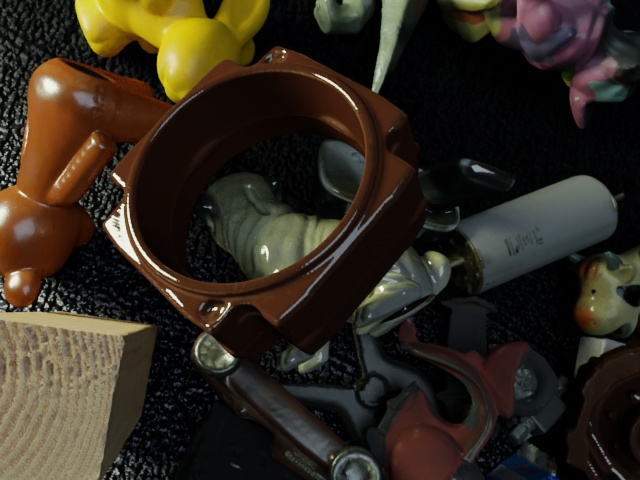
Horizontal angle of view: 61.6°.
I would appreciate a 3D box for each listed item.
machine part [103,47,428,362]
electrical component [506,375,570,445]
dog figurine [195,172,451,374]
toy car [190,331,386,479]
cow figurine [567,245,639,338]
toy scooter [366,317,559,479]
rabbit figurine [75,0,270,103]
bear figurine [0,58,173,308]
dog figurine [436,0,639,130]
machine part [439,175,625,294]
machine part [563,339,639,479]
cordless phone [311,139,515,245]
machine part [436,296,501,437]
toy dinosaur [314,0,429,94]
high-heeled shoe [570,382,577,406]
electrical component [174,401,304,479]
[{"bbox_3d":[-0.041,-0.033,0.398,0.202,0.087,0.201,37,80,27],"label":"machine part"},{"bbox_3d":[0.201,0.150,0.519,0.094,0.021,0.063,-31,77,-27],"label":"electrical component"},{"bbox_3d":[-0.003,-0.002,0.469,0.172,0.121,0.190,-24,71,-8],"label":"dog figurine"},{"bbox_3d":[-0.027,0.146,0.431,0.202,0.089,0.053,39,71,15],"label":"toy car"},{"bbox_3d":[0.355,0.039,0.578,0.195,0.085,0.127,-32,96,-12],"label":"cow figurine"},{"bbox_3d":[0.101,0.146,0.470,0.135,0.075,0.184,36,90,18],"label":"toy scooter"},{"bbox_3d":[-0.126,-0.189,0.489,0.162,0.122,0.173,-17,65,-35],"label":"rabbit figurine"},{"bbox_3d":[-0.209,-0.047,0.464,0.132,0.120,0.195,4,112,-52],"label":"bear figurine"},{"bbox_3d":[0.249,-0.220,0.586,0.219,0.192,0.108,42,70,-39],"label":"dog figurine"},{"bbox_3d":[0.214,-0.007,0.555,0.243,0.079,0.079,-19,87,-15],"label":"machine part"},{"bbox_3d":[0.316,0.180,0.492,0.180,0.056,0.179,0,91,20],"label":"machine part"},{"bbox_3d":[0.072,-0.050,0.477,0.146,0.184,0.088,19,83,-10],"label":"cordless phone"},{"bbox_3d":[0.152,0.127,0.537,0.084,0.039,0.139,8,76,-33],"label":"machine part"},{"bbox_3d":[0.071,-0.339,0.556,0.192,0.131,0.404,-15,92,-13],"label":"toy dinosaur"},{"bbox_3d":[0.367,0.227,0.519,0.248,0.145,0.086,45,62,-9],"label":"high-heeled shoe"},{"bbox_3d":[-0.060,0.199,0.445,0.115,0.134,0.058,31,110,-9],"label":"electrical component"}]
